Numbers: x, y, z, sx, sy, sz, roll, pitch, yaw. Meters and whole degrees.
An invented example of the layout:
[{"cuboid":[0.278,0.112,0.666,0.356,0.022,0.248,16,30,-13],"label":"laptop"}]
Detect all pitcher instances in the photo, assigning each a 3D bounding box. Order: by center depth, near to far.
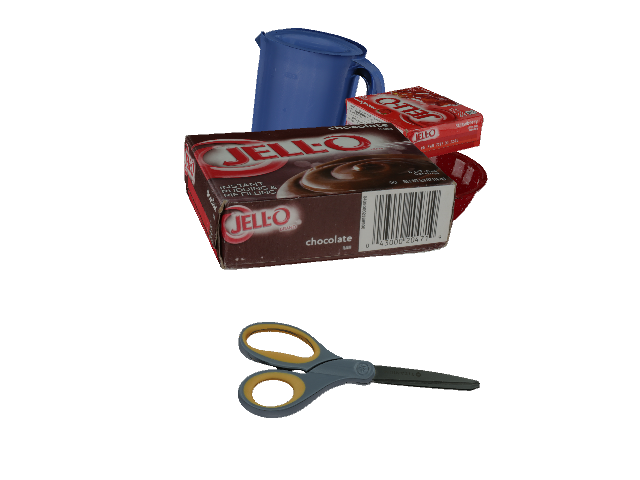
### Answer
[{"cuboid":[-0.018,-0.137,1.345,0.144,0.243,0.149,4,23,-16],"label":"pitcher"}]

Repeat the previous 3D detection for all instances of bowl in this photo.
[{"cuboid":[0.079,-0.047,1.040,0.162,0.055,0.162,3,25,-2],"label":"bowl"}]

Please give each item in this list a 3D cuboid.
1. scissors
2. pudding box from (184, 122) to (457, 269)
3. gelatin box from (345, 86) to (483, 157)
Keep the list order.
[{"cuboid":[0.021,0.121,0.870,0.202,0.096,0.016,18,-37,12],"label":"scissors"},{"cuboid":[-0.004,-0.025,0.515,0.113,0.039,0.090,-4,26,-16],"label":"pudding box"},{"cuboid":[0.073,-0.094,0.843,0.073,0.030,0.089,-14,29,-27],"label":"gelatin box"}]
